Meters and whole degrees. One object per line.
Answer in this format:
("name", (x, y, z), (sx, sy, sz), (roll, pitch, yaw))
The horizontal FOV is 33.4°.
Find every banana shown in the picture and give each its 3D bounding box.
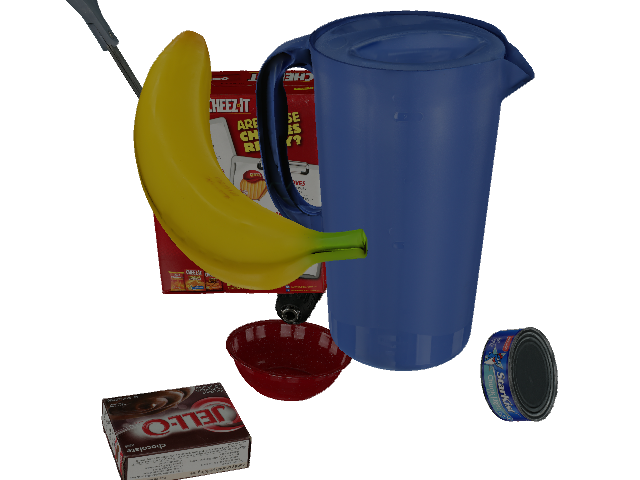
("banana", (-0.051, -0.035, 0.500), (0.069, 0.037, 0.198), (-22, 46, -16))

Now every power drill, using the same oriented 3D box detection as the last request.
("power drill", (0.050, 0.037, 1.194), (0.188, 0.057, 0.184), (1, 29, 11))

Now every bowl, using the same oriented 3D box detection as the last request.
("bowl", (-0.041, 0.159, 1.361), (0.162, 0.055, 0.162), (5, 21, -2))

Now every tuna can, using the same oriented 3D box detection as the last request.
("tuna can", (0.183, 0.123, 0.982), (0.034, 0.086, 0.085), (-9, -6, 40))

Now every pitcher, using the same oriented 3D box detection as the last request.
("pitcher", (0.049, -0.034, 0.760), (0.144, 0.243, 0.149), (-16, 32, -28))

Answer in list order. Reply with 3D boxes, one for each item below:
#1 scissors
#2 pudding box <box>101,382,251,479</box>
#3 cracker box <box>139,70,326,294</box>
("scissors", (-0.191, -0.190, 0.936), (0.016, 0.201, 0.096), (-28, 28, 12))
("pudding box", (-0.126, 0.167, 0.927), (0.113, 0.039, 0.090), (-7, 26, -21))
("cracker box", (-0.076, -0.053, 1.020), (0.164, 0.214, 0.072), (0, 31, 2))
